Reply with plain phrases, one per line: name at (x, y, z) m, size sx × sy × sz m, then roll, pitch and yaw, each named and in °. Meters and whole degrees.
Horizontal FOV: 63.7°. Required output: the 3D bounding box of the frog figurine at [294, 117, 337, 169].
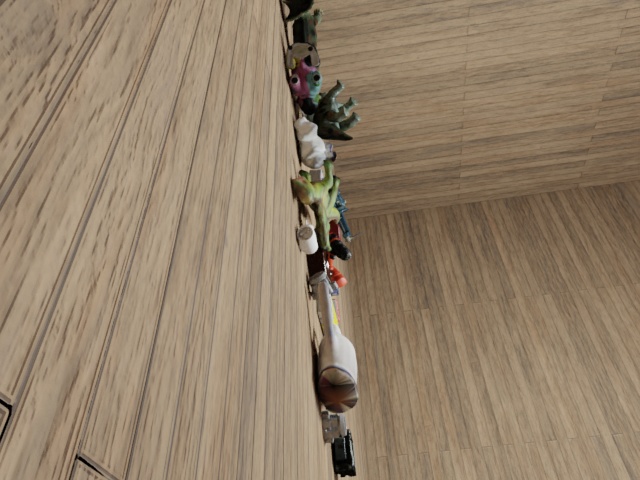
frog figurine at (-0.036, -0.306, 1.642) m, size 0.121 × 0.141 × 0.157 m, roll -32°, pitch -54°, yaw 34°

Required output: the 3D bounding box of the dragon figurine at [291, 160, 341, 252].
dragon figurine at (0.005, -0.077, 1.526) m, size 0.122 × 0.248 × 0.402 m, roll -8°, pitch -35°, yaw 17°

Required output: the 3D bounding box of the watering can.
watering can at (0.036, 0.301, 1.365) m, size 0.104 × 0.341 × 0.229 m, roll -11°, pitch 28°, yaw 8°
